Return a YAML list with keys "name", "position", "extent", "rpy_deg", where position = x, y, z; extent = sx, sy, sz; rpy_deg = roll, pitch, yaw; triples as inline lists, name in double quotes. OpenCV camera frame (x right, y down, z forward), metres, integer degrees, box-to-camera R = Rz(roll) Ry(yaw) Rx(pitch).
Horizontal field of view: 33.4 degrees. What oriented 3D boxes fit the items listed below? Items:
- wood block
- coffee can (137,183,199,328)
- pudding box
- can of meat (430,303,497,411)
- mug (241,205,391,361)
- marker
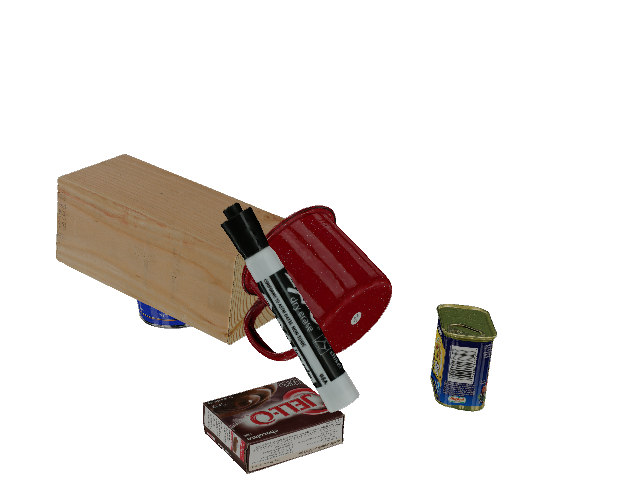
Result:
- name: "wood block"
  position: [-0.132, 0.003, 0.961]
  extent: [0.206, 0.090, 0.090]
  rpy_deg: [22, 29, 27]
- name: "coffee can"
  position: [-0.169, 0.016, 1.228]
  extent: [0.103, 0.140, 0.103]
  rpy_deg: [-4, 26, 2]
- name: "pudding box"
  position: [-0.046, 0.179, 1.047]
  extent: [0.113, 0.039, 0.090]
  rpy_deg: [-14, 25, -31]
- name: "can of meat"
  position: [0.150, 0.123, 1.133]
  extent: [0.057, 0.084, 0.102]
  rpy_deg: [6, 14, 0]
- name: "mug"
  position: [-0.008, 0.043, 0.814]
  extent: [0.082, 0.117, 0.093]
  rpy_deg: [46, 2, 26]
- name: "marker"
  position: [-0.017, 0.034, 0.563]
  extent: [0.020, 0.121, 0.020]
  rpy_deg: [-30, 1, 1]
